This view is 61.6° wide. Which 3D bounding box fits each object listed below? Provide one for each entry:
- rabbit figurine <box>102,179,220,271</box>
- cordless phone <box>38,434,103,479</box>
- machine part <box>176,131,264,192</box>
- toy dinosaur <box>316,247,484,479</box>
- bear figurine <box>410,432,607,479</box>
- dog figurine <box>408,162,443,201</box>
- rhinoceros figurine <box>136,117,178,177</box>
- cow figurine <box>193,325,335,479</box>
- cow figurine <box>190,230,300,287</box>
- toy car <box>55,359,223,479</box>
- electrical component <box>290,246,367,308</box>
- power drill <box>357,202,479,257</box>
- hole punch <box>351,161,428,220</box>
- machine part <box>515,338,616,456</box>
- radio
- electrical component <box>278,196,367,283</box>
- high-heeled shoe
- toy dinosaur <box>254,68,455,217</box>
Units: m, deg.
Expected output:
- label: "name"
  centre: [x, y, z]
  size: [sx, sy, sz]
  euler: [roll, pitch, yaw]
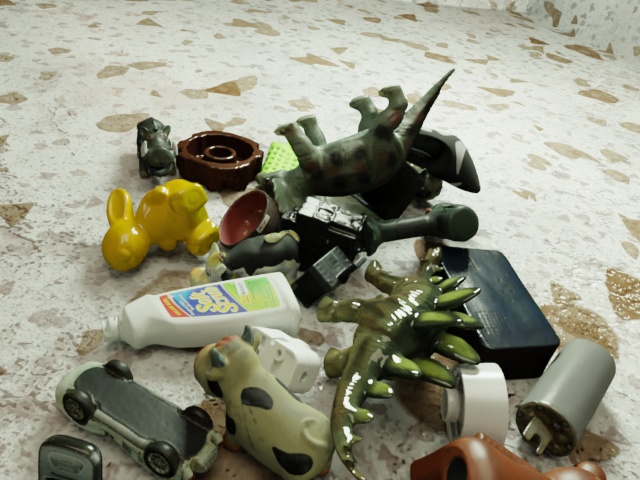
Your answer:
- label: "rabbit figurine"
  centre: [-0.271, -0.025, 0.844]
  size: [0.163, 0.121, 0.173]
  euler: [30, 58, 29]
- label: "cordless phone"
  centre: [-0.164, 0.235, 0.449]
  size: [0.147, 0.184, 0.089]
  euler: [15, 31, 5]
- label: "machine part"
  centre: [-0.204, -0.164, 1.095]
  size: [0.179, 0.056, 0.179]
  euler: [7, 35, -5]
- label: "toy dinosaur"
  centre: [0.095, 0.116, 0.677]
  size: [0.199, 0.105, 0.471]
  euler: [-5, 23, 33]
- label: "bear figurine"
  centre: [0.213, 0.280, 0.571]
  size: [0.196, 0.132, 0.120]
  euler: [22, 34, -16]
- label: "dog figurine"
  centre: [0.146, -0.138, 1.102]
  size: [0.191, 0.121, 0.172]
  euler: [36, 47, 24]
- label: "rhinoceros figurine"
  centre: [-0.315, -0.180, 1.042]
  size: [0.073, 0.112, 0.190]
  euler: [-2, 30, -22]
- label: "cow figurine"
  centre: [-0.067, 0.182, 0.596]
  size: [0.195, 0.127, 0.085]
  euler: [33, 38, 24]
- label: "cow figurine"
  centre: [-0.112, 0.034, 0.812]
  size: [0.167, 0.098, 0.068]
  euler: [-9, 46, -26]
- label: "toy car"
  centre: [-0.203, 0.199, 0.599]
  size: [0.202, 0.056, 0.073]
  euler: [25, 32, 15]
- label: "electrical component"
  centre: [0.014, 0.047, 0.808]
  size: [0.048, 0.119, 0.075]
  euler: [49, 46, 3]
- label: "power drill"
  centre: [0.160, -0.022, 0.949]
  size: [0.207, 0.086, 0.232]
  euler: [-3, 4, -11]
- label: "hole punch"
  centre: [0.121, -0.107, 1.035]
  size: [0.115, 0.142, 0.092]
  euler: [38, -4, -33]
- label: "machine part"
  centre: [0.330, 0.204, 0.715]
  size: [0.079, 0.079, 0.243]
  euler: [34, 40, 28]
- label: "radio"
  centre: [0.259, 0.106, 0.836]
  size: [0.131, 0.073, 0.230]
  euler: [2, 38, -13]
- label: "electrical component"
  centre: [-0.002, -0.003, 0.875]
  size: [0.134, 0.114, 0.058]
  euler: [17, 36, 7]
- label: "high-heeled shoe"
  centre: [0.192, -0.165, 1.042]
  size: [0.145, 0.086, 0.249]
  euler: [-24, 61, -36]
- label: "toy dinosaur"
  centre: [0.060, -0.144, 0.929]
  size: [0.405, 0.192, 0.131]
  euler: [-17, 16, 10]
